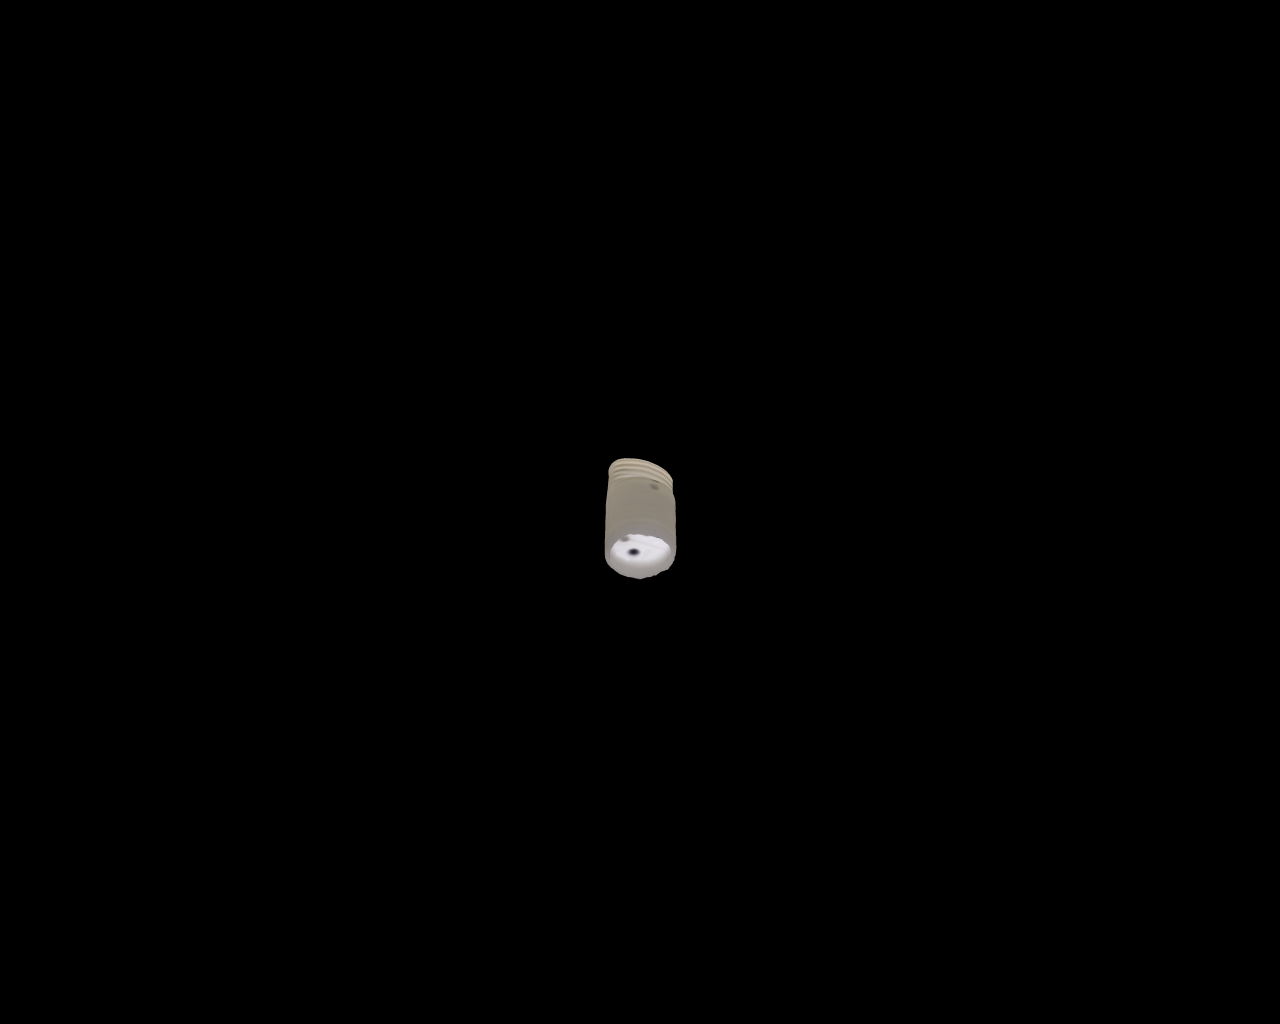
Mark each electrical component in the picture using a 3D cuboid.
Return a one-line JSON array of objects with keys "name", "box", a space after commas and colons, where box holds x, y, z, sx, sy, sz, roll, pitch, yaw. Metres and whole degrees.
[{"name": "electrical component", "box": [0.001, -0.003, 0.650, 0.043, 0.081, 0.043, 0, -43, 0]}]
